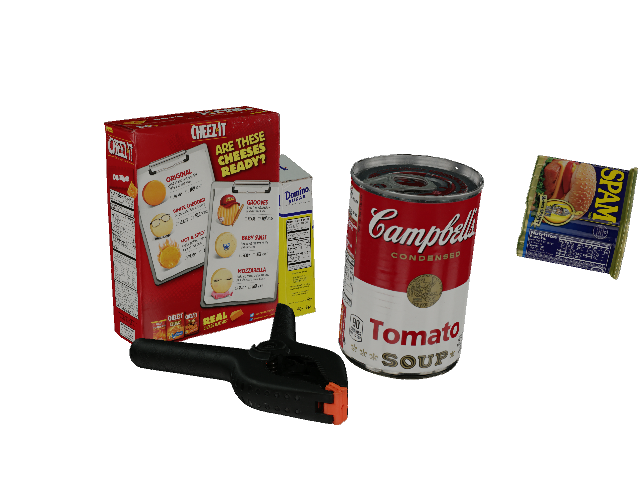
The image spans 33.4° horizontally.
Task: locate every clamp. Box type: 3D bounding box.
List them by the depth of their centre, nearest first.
[{"bbox_3d":[-0.038,0.100,0.895,0.164,0.036,0.210,-17,23,-40],"label":"clamp"}]

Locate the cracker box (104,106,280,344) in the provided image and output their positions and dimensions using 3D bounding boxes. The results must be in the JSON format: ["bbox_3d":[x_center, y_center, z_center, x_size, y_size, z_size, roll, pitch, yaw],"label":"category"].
[{"bbox_3d":[-0.123,-0.016,1.046,0.163,0.214,0.072,-12,20,-37],"label":"cracker box"}]

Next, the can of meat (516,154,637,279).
[{"bbox_3d":[0.214,-0.023,0.891,0.084,0.057,0.102,11,45,14],"label":"can of meat"}]

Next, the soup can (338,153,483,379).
[{"bbox_3d":[0.046,0.013,0.561,0.068,0.102,0.068,3,22,-2],"label":"soup can"}]

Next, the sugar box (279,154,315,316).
[{"bbox_3d":[-0.042,-0.005,1.280,0.048,0.176,0.093,-13,25,-19],"label":"sugar box"}]
